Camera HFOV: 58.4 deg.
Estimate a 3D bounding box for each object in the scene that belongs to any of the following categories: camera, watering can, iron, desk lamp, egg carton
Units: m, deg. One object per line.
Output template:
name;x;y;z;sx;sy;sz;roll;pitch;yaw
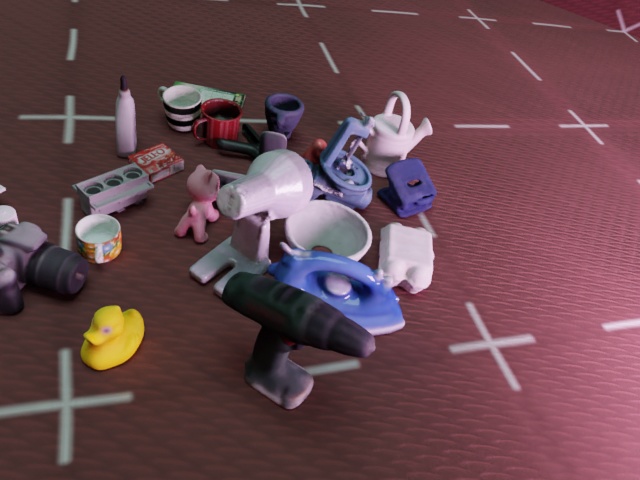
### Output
camera;-0.449;0.042;0.896;0.136;0.101;0.143;17;43;3
watering can;0.169;-0.249;1.304;0.173;0.194;0.100;-22;54;-33
iron;0.035;0.077;0.965;0.258;0.141;0.118;11;43;-4
desk lamp;-0.115;-0.035;0.987;0.117;0.213;0.204;31;45;17
egg carton;0.164;0.032;1.101;0.107;0.069;0.150;12;43;-3

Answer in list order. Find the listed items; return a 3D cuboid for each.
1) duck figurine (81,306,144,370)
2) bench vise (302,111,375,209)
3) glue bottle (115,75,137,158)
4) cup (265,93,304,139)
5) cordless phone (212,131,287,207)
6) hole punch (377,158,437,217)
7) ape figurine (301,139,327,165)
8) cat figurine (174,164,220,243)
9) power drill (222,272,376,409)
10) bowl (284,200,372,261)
duck figurine;-0.309;0.131;0.852;0.077;0.086;0.105;30;45;16
bench vise;0.022;-0.153;1.144;0.208;0.220;0.121;-5;46;-20
glue bottle;-0.397;-0.257;1.169;0.037;0.173;0.078;2;44;-13
cup;-0.089;-0.273;1.330;0.091;0.095;0.117;11;43;-4
cordless phone;-0.136;-0.145;1.116;0.147;0.185;0.094;9;43;-6
hole punch;0.197;-0.116;1.249;0.109;0.091;0.101;-19;53;-31
ape figurine;-0.008;-0.180;1.257;0.076;0.092;0.078;39;48;24
cat figurine;-0.224;-0.079;1.072;0.067;0.118;0.128;14;43;-1
power drill;-0.041;0.147;0.821;0.229;0.208;0.076;29;45;15
bowl;0.010;0.004;1.083;0.167;0.075;0.167;8;43;-7
